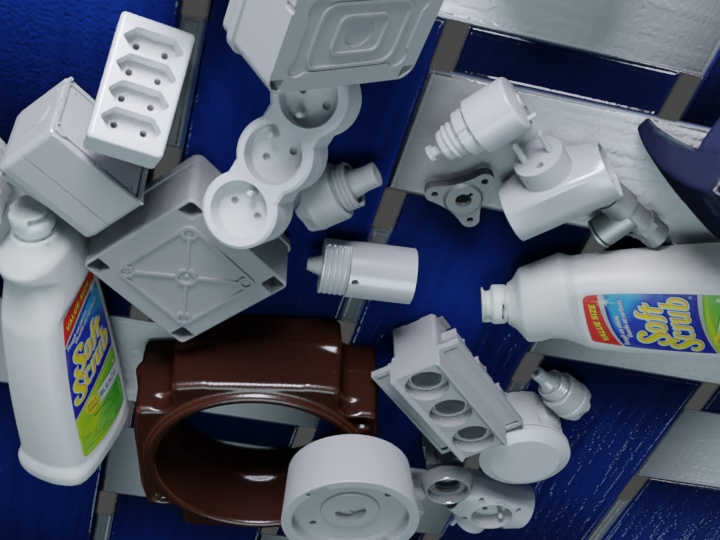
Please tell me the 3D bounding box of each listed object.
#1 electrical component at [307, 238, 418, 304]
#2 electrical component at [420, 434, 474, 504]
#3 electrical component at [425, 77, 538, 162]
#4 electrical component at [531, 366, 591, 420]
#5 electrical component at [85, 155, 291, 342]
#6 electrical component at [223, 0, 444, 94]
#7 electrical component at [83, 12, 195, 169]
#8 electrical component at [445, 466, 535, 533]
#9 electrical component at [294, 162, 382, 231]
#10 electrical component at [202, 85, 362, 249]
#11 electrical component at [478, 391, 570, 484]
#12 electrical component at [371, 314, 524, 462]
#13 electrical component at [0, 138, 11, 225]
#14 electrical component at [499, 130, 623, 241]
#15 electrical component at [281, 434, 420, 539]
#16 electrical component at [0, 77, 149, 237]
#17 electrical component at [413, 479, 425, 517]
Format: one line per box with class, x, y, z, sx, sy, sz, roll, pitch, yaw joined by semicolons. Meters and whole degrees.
electrical component;0.000;0.000;0.817;0.081;0.043;0.043;7;133;-8
electrical component;0.078;0.180;0.984;0.048;0.055;0.066;-7;134;5
electrical component;0.080;-0.097;0.727;0.078;0.040;0.040;-30;128;24
electrical component;0.170;0.103;0.927;0.035;0.035;0.061;-35;124;28
electrical component;-0.125;-0.014;0.792;0.109;0.056;0.109;-28;128;23
electrical component;-0.015;-0.154;0.625;0.113;0.057;0.078;-14;145;-37
electrical component;-0.145;-0.110;0.693;0.047;0.083;0.076;16;169;-16
electrical component;0.116;0.229;1.040;0.077;0.044;0.079;19;131;-18
electrical component;-0.015;-0.056;0.763;0.062;0.043;0.043;-22;131;17
electrical component;-0.047;-0.079;0.724;0.052;0.074;0.138;35;104;6
electrical component;0.145;0.151;0.961;0.080;0.051;0.080;-1;134;-1
electrical component;0.074;0.097;0.899;0.079;0.063;0.121;-24;130;20
electrical component;-0.272;-0.062;0.740;0.058;0.057;0.078;-7;134;5
electrical component;0.133;-0.067;0.756;0.077;0.044;0.079;-24;130;21
electrical component;-0.008;0.175;0.856;0.108;0.060;0.108;-1;134;-1
electrical component;-0.189;-0.070;0.732;0.061;0.061;0.096;-29;128;24
electrical component;0.025;0.226;1.036;0.055;0.048;0.066;11;134;-22
